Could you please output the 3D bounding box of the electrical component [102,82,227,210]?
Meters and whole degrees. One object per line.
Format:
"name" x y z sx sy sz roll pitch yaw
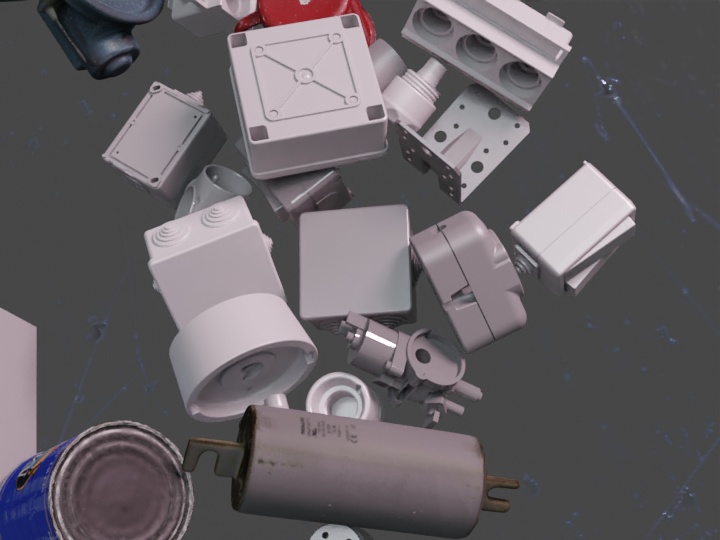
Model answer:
"electrical component" -0.159 -0.108 0.914 0.062 0.061 0.096 30 80 19

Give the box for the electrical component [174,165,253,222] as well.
"electrical component" -0.127 -0.052 0.892 0.077 0.044 0.079 -59 26 25

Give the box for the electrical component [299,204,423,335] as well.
"electrical component" 0.000 0.000 0.854 0.100 0.048 0.099 -5 72 10

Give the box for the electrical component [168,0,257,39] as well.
"electrical component" -0.126 -0.272 0.958 0.063 0.079 0.121 -6 70 33

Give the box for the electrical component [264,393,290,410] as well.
"electrical component" -0.058 0.126 0.829 0.048 0.048 0.062 -20 63 4

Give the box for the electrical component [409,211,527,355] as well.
"electrical component" 0.085 0.007 0.813 0.059 0.053 0.095 -27 107 1

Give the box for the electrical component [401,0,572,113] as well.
"electrical component" 0.105 -0.192 0.868 0.121 0.078 0.063 31 56 0

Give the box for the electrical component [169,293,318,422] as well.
"electrical component" -0.094 0.062 0.825 0.108 0.108 0.060 -30 63 1

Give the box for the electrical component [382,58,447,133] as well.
"electrical component" 0.045 -0.145 0.882 0.043 0.043 0.062 42 97 20

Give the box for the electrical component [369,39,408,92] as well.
"electrical component" -0.001 -0.152 0.906 0.081 0.043 0.043 -41 69 -3

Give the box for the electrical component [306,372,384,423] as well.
"electrical component" -0.012 0.107 0.823 0.055 0.047 0.055 -3 72 10

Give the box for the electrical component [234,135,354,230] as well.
"electrical component" -0.061 -0.084 0.886 0.061 0.061 0.096 -38 69 -2

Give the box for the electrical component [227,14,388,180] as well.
"electrical component" -0.041 -0.135 0.838 0.109 0.056 0.108 -11 64 -6

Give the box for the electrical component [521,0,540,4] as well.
"electrical component" 0.113 -0.257 0.911 0.095 0.053 0.059 -2 72 11

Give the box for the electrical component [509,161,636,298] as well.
"electrical component" 0.160 -0.023 0.822 0.096 0.061 0.061 -41 70 -3

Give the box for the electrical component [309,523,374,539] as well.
"electrical component" -0.013 0.208 0.786 0.045 0.055 0.045 -3 72 10

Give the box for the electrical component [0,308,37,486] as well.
"electrical component" -0.308 0.110 0.859 0.062 0.089 0.150 -9 71 8

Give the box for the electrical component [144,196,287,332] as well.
"electrical component" -0.115 -0.002 0.848 0.100 0.099 0.048 -22 41 -5
